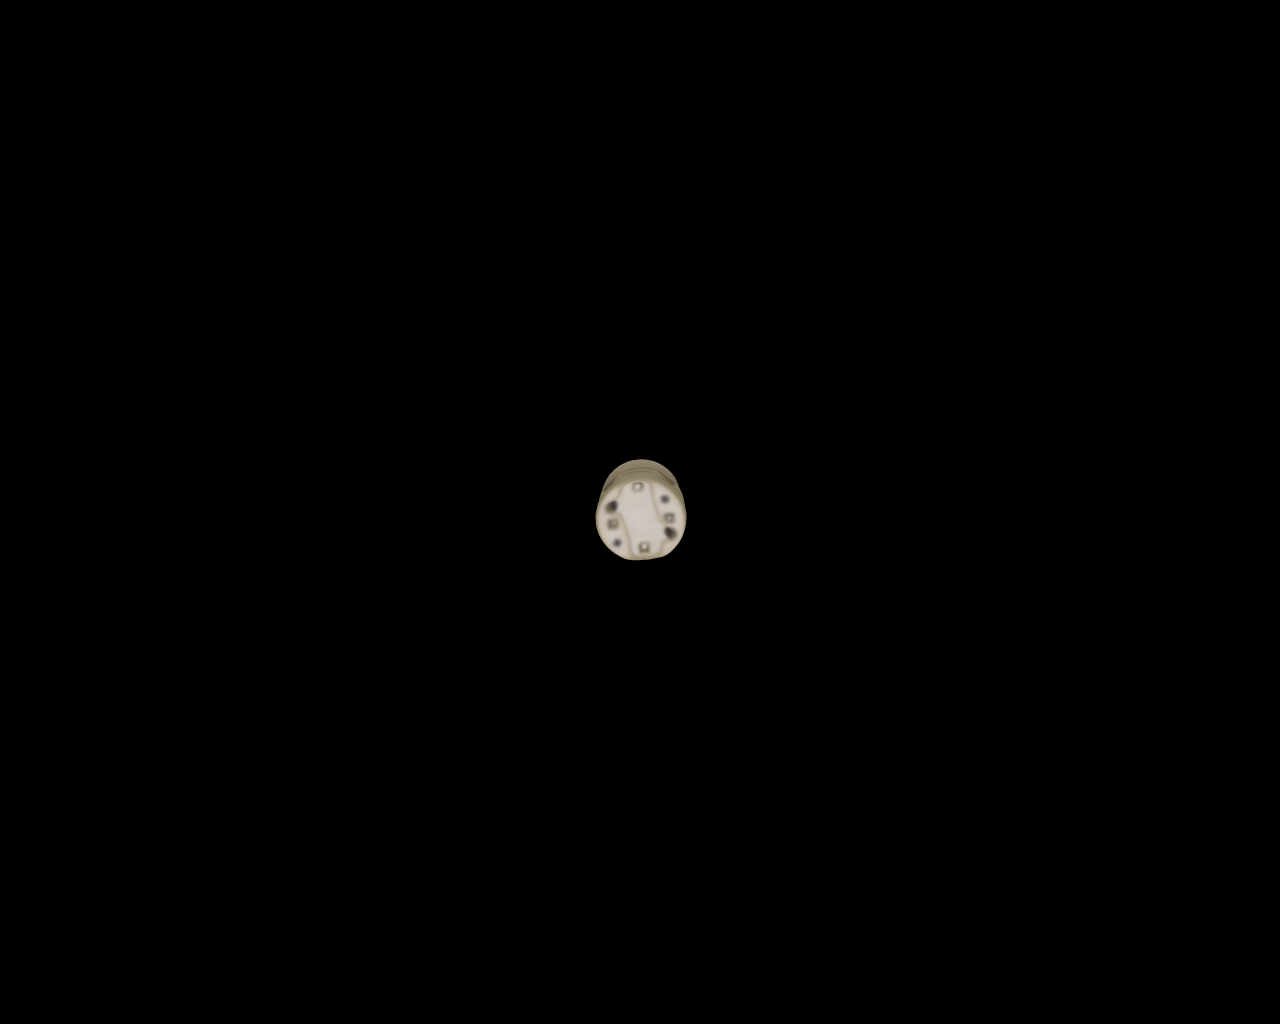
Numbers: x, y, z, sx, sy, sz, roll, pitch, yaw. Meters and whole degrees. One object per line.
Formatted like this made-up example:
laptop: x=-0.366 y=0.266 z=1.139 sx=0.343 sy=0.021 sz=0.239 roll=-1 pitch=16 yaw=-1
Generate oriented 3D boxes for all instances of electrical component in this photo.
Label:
electrical component: x=0.001 y=-0.003 z=0.650 sx=0.055 sy=0.055 sz=0.047 roll=0 pitch=21 yaw=0
